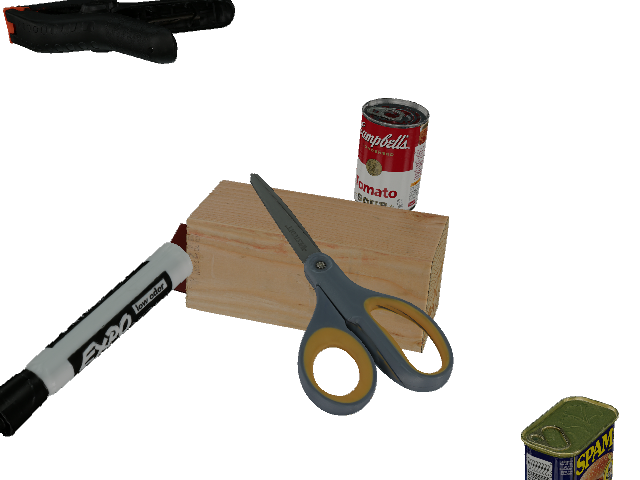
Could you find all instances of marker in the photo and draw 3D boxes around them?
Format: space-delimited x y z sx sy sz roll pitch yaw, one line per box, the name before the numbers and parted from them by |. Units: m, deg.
marker | -0.100 0.041 0.462 0.020 0.020 0.121 0 33 42

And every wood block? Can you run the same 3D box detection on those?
wood block | -0.003 0.019 0.912 0.206 0.090 0.090 10 27 12

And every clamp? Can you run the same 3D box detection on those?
clamp | -0.151 -0.162 0.796 0.172 0.039 0.120 11 23 24

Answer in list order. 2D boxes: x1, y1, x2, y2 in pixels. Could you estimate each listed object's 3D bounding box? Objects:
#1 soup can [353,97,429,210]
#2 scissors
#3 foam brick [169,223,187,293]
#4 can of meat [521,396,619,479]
soup can | 0.071 -0.086 1.091 0.068 0.102 0.068 4 30 -2
scissors | -0.009 0.032 0.643 0.096 0.016 0.202 -35 56 -27
foam brick | -0.118 0.025 1.102 0.078 0.051 0.053 16 32 4
can of meat | 0.227 0.203 0.971 0.058 0.084 0.101 14 26 39
